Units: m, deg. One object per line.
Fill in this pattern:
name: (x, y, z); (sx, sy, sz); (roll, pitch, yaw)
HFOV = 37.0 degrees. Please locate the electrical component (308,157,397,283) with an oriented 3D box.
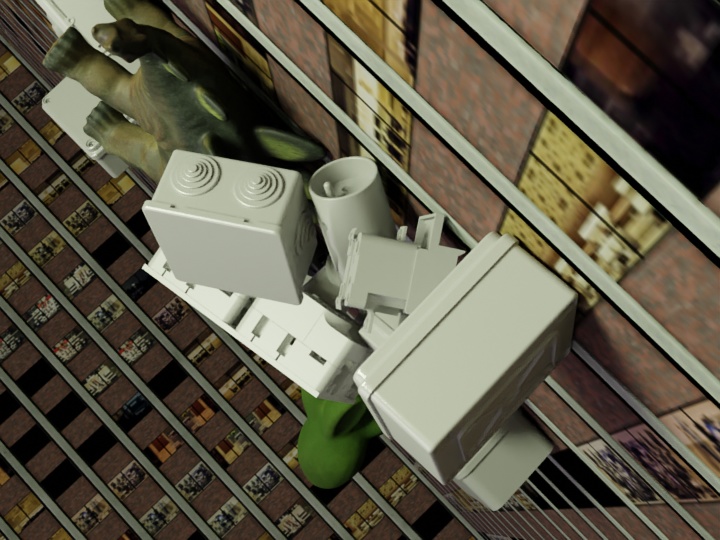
electrical component: (-0.005, -0.036, 0.677); (0.079, 0.044, 0.077); (-111, 1, -53)

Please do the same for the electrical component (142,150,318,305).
electrical component: (-0.077, -0.027, 0.669); (0.100, 0.048, 0.099); (11, 152, 12)

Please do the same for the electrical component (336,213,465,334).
electrical component: (0.022, 0.005, 0.621); (0.064, 0.081, 0.042); (12, 177, -11)

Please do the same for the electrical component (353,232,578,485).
electrical component: (0.058, 0.049, 0.562); (0.056, 0.108, 0.108); (41, 171, 20)

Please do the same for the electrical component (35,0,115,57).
electrical component: (-0.212, -0.210, 0.861); (0.096, 0.062, 0.061); (50, 171, -23)

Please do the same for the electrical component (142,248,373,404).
electrical component: (-0.076, 0.032, 0.904); (0.186, 0.060, 0.105); (34, -179, 18)

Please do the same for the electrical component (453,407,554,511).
electrical component: (0.106, 0.150, 0.918); (0.057, 0.078, 0.113); (45, 172, -5)

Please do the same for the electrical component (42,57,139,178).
electrical component: (-0.256, -0.170, 1.120); (0.109, 0.109, 0.056); (42, 173, 31)

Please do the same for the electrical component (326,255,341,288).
electrical component: (0.000, 0.000, 0.873); (0.040, 0.040, 0.046); (51, 165, -30)

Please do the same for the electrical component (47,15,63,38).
electrical component: (-0.306, -0.272, 1.118); (0.062, 0.048, 0.048); (51, 174, 24)

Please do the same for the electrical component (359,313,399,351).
electrical component: (0.060, 0.070, 0.835); (0.113, 0.057, 0.078); (38, 168, 47)

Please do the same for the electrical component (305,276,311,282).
electrical component: (-0.049, 0.029, 1.176); (0.121, 0.079, 0.063); (88, 159, -78)

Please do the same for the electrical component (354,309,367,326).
electrical component: (0.028, 0.050, 0.952); (0.055, 0.048, 0.066); (38, 171, 8)

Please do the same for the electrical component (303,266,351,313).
electrical component: (-0.030, 0.023, 1.004); (0.044, 0.077, 0.079); (47, 173, -4)
